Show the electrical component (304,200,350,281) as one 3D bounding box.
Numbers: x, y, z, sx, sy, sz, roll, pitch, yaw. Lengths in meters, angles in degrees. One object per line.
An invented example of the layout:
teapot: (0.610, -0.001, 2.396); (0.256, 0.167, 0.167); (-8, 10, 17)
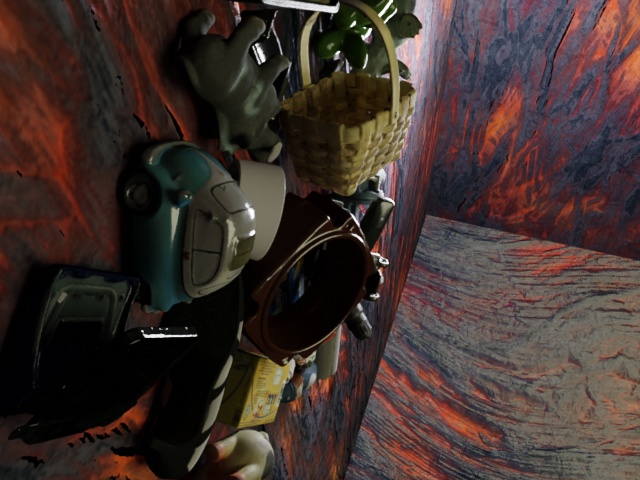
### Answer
electrical component: (-0.002, -0.003, 0.871); (0.058, 0.115, 0.134); (12, 92, -36)

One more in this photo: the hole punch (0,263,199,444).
hole punch: (-0.176, 0.083, 0.411); (0.116, 0.092, 0.142); (-47, 167, 2)

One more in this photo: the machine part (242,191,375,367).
machine part: (-0.027, 0.054, 0.711); (0.201, 0.087, 0.201); (-45, 141, -14)

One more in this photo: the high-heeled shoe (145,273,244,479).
high-heeled shoe: (-0.132, 0.145, 0.614); (0.145, 0.086, 0.249); (84, 26, -66)

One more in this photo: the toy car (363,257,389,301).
toy car: (0.094, 0.056, 1.110); (0.202, 0.053, 0.089); (-132, -124, -67)

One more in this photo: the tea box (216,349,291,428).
tea box: (-0.105, 0.212, 0.777); (0.169, 0.068, 0.098); (57, 48, -69)

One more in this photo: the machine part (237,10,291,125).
machine part: (-0.063, -0.201, 0.627); (0.138, 0.039, 0.084); (77, 35, -62)

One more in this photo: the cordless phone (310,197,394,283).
cordless phone: (0.055, 0.003, 0.963); (0.146, 0.089, 0.184); (8, 118, -35)

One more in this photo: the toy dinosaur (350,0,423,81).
toy dinosaur: (0.128, -0.451, 0.974); (0.192, 0.131, 0.404); (-22, 121, -87)

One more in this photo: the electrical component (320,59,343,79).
electrical component: (0.017, -0.259, 0.899); (0.063, 0.021, 0.094); (87, 22, -49)

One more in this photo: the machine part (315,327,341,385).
machine part: (0.006, 0.220, 1.176); (0.079, 0.079, 0.242); (-56, 154, -52)

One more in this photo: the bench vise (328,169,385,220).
bench vise: (0.058, -0.070, 1.039); (0.223, 0.129, 0.240); (-18, 117, -69)

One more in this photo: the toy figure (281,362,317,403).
toy figure: (-0.050, 0.281, 1.068); (0.154, 0.058, 0.064); (-30, 116, -68)

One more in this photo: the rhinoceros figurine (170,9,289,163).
rhinoceros figurine: (-0.080, -0.143, 0.545); (0.190, 0.073, 0.112); (55, 49, -70)

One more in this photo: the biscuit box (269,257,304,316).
biscuit box: (-0.060, 0.044, 0.806); (0.059, 0.063, 0.202); (-57, 155, -48)

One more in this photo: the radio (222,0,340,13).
radio: (-0.039, -0.308, 0.548); (0.229, 0.073, 0.131); (-47, 147, -62)

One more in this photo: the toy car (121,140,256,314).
toy car: (-0.113, -0.006, 0.493); (0.109, 0.103, 0.161); (-28, 128, -69)

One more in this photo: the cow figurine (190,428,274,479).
cow figurine: (-0.125, 0.329, 0.729); (0.127, 0.086, 0.194); (-10, 139, -52)

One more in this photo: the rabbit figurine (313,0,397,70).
rabbit figurine: (0.059, -0.340, 0.812); (0.170, 0.121, 0.159); (105, 1, -88)
